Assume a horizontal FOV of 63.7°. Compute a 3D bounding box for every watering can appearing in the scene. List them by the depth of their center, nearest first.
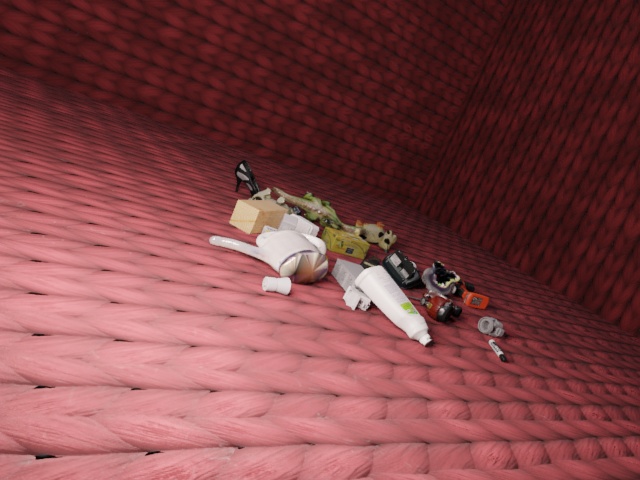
[{"bbox_3d":[-0.121,0.038,1.464,0.348,0.102,0.228,-3,28,-31],"label":"watering can"}]

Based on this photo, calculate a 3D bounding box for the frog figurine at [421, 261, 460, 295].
[{"bbox_3d":[0.457,0.166,1.992,0.137,0.125,0.156,18,-24,6],"label":"frog figurine"}]

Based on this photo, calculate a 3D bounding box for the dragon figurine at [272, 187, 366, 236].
[{"bbox_3d":[0.006,-0.105,2.095,0.408,0.122,0.245,22,5,-26],"label":"dragon figurine"}]
